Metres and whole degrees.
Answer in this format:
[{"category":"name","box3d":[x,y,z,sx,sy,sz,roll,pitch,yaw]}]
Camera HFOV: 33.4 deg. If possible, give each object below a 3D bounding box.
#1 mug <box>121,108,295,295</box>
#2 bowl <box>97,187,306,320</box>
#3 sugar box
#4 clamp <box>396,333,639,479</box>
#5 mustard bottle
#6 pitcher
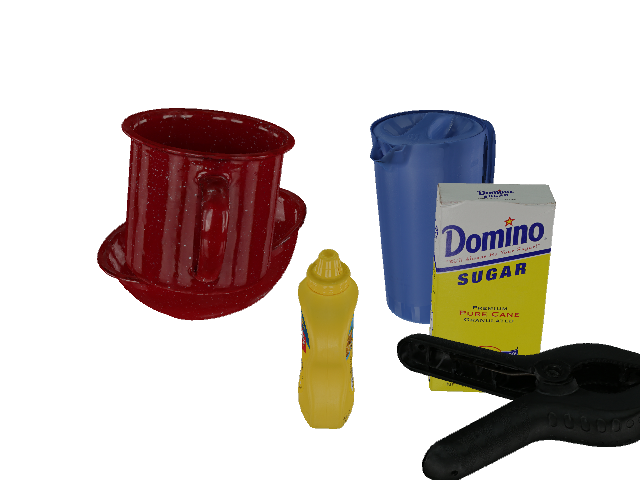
[{"category":"mug","box3d":[-0.062,-0.017,0.575,0.093,0.081,0.117,2,21,-15]},{"category":"bowl","box3d":[-0.084,0.014,0.814,0.162,0.055,0.162,-11,25,5]},{"category":"sugar box","box3d":[0.139,0.041,0.882,0.093,0.176,0.048,1,26,3]},{"category":"clamp","box3d":[0.128,0.096,0.616,0.171,0.039,0.120,-1,36,6]},{"category":"mustard bottle","box3d":[0.007,0.088,1.043,0.058,0.192,0.096,2,38,1]},{"category":"pitcher","box3d":[0.138,-0.031,1.282,0.149,0.243,0.145,-1,24,6]}]
